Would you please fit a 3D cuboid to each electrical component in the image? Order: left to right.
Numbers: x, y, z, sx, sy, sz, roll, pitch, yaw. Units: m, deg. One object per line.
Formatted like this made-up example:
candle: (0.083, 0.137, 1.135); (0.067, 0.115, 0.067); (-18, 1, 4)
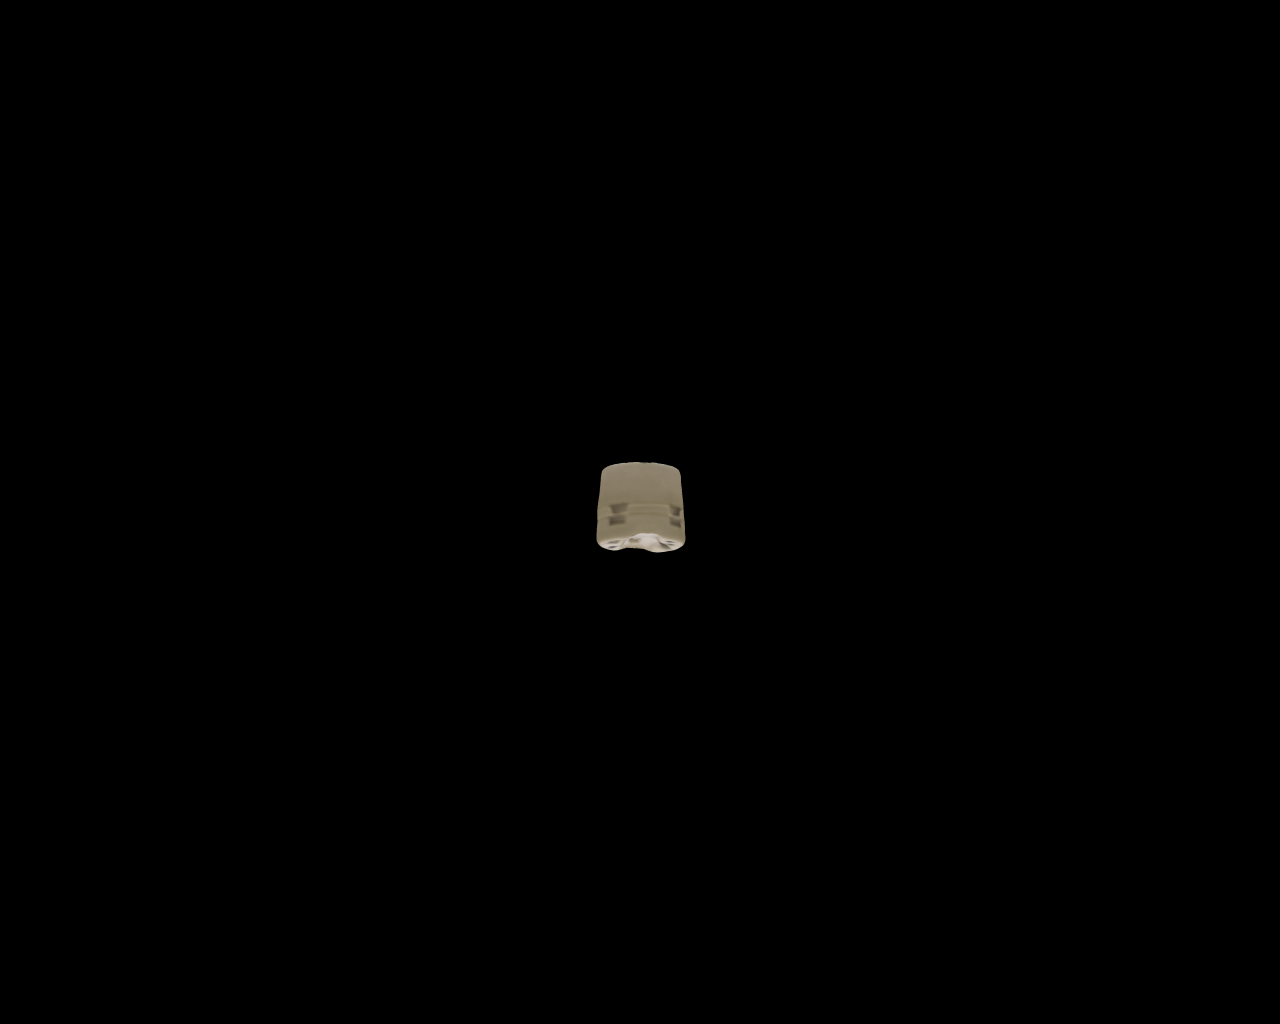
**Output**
electrical component: (0.001, -0.003, 0.650); (0.055, 0.047, 0.055); (0, -11, 0)
